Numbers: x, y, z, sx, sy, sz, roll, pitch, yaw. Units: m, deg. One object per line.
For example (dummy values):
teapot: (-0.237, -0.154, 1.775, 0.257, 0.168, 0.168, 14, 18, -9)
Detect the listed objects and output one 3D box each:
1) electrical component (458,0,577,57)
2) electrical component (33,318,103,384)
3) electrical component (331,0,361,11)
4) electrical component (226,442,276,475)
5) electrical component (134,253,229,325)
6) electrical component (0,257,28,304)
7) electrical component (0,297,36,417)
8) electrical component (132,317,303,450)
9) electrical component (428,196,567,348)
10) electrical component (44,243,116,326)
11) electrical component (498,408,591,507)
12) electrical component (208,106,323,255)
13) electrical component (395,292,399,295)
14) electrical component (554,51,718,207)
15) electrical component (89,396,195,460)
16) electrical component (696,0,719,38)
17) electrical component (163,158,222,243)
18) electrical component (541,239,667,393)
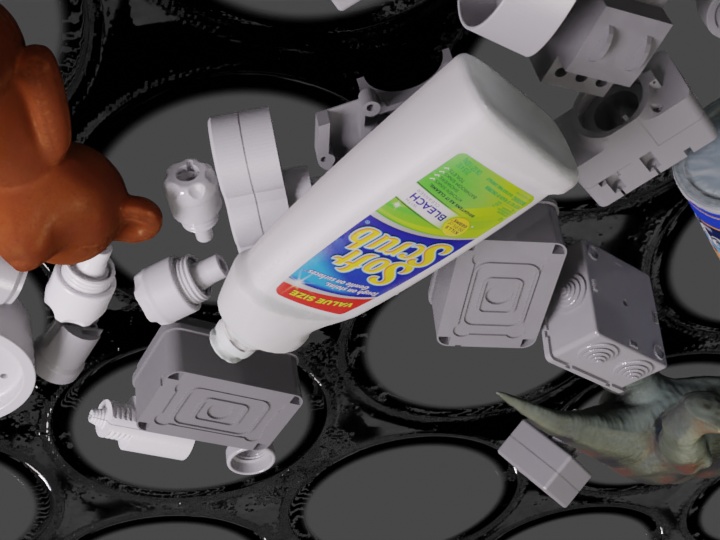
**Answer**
electrical component: (0.096, -0.166, 0.577, 0.064, 0.099, 0.099, 14, 131, -18)
electrical component: (-0.211, 0.053, 0.775, 0.040, 0.040, 0.046, 22, 122, -32)
electrical component: (-0.005, -0.189, 0.561, 0.066, 0.047, 0.076, -28, 136, 15)
electrical component: (-0.092, 0.139, 0.890, 0.040, 0.046, 0.040, -7, 137, -7)
electrical component: (-0.122, 0.009, 0.746, 0.062, 0.043, 0.043, -25, 136, 11)
electrical component: (-0.249, -0.005, 0.699, 0.055, 0.045, 0.045, 20, 128, -31)
electrical component: (-0.278, 0.051, 0.739, 0.108, 0.060, 0.108, -7, 137, -7)
electrical component: (-0.109, 0.086, 0.821, 0.113, 0.057, 0.078, 16, 130, -28)
electrical component: (0.096, -0.002, 0.773, 0.078, 0.057, 0.113, 2, 136, -7)
electrical component: (-0.185, 0.005, 0.726, 0.043, 0.043, 0.062, 13, 130, -26)
electrical component: (0.178, 0.160, 0.970, 0.076, 0.066, 0.047, -50, 132, -4)
electrical component: (-0.048, -0.047, 0.698, 0.074, 0.052, 0.138, -11, 138, -2)
electrical component: (0.000, 0.000, 0.765, 0.079, 0.044, 0.077, 17, 130, -29)
electrical component: (0.176, -0.094, 0.704, 0.089, 0.050, 0.056, -33, 134, 21)
electrical component: (-0.175, 0.123, 0.854, 0.081, 0.043, 0.043, 16, 130, -28)
electrical component: (0.233, -0.155, 0.650, 0.045, 0.055, 0.045, -7, 137, -7)
electrical component: (-0.107, -0.042, 0.703, 0.035, 0.035, 0.061, -10, 140, -3)
electrical component: (0.181, 0.034, 0.807, 0.100, 0.099, 0.048, 24, 139, -33)
